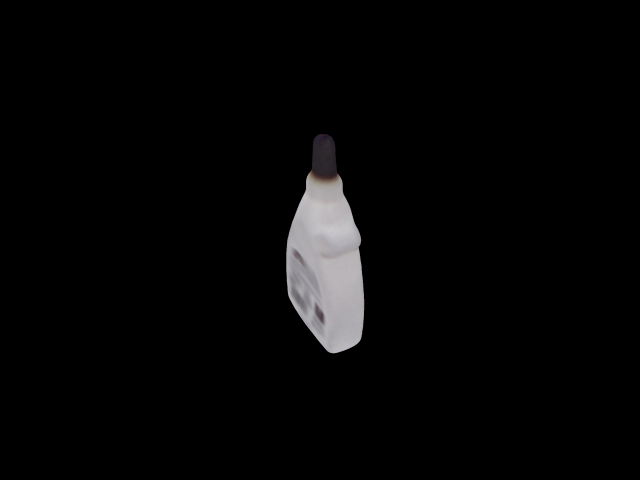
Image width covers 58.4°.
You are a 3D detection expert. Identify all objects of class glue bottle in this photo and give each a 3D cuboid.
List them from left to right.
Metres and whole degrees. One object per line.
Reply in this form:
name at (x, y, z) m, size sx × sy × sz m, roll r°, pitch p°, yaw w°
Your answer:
glue bottle at (0.004, 0.001, 0.400) m, size 0.037 × 0.173 × 0.078 m, roll -22°, pitch 48°, yaw -20°
